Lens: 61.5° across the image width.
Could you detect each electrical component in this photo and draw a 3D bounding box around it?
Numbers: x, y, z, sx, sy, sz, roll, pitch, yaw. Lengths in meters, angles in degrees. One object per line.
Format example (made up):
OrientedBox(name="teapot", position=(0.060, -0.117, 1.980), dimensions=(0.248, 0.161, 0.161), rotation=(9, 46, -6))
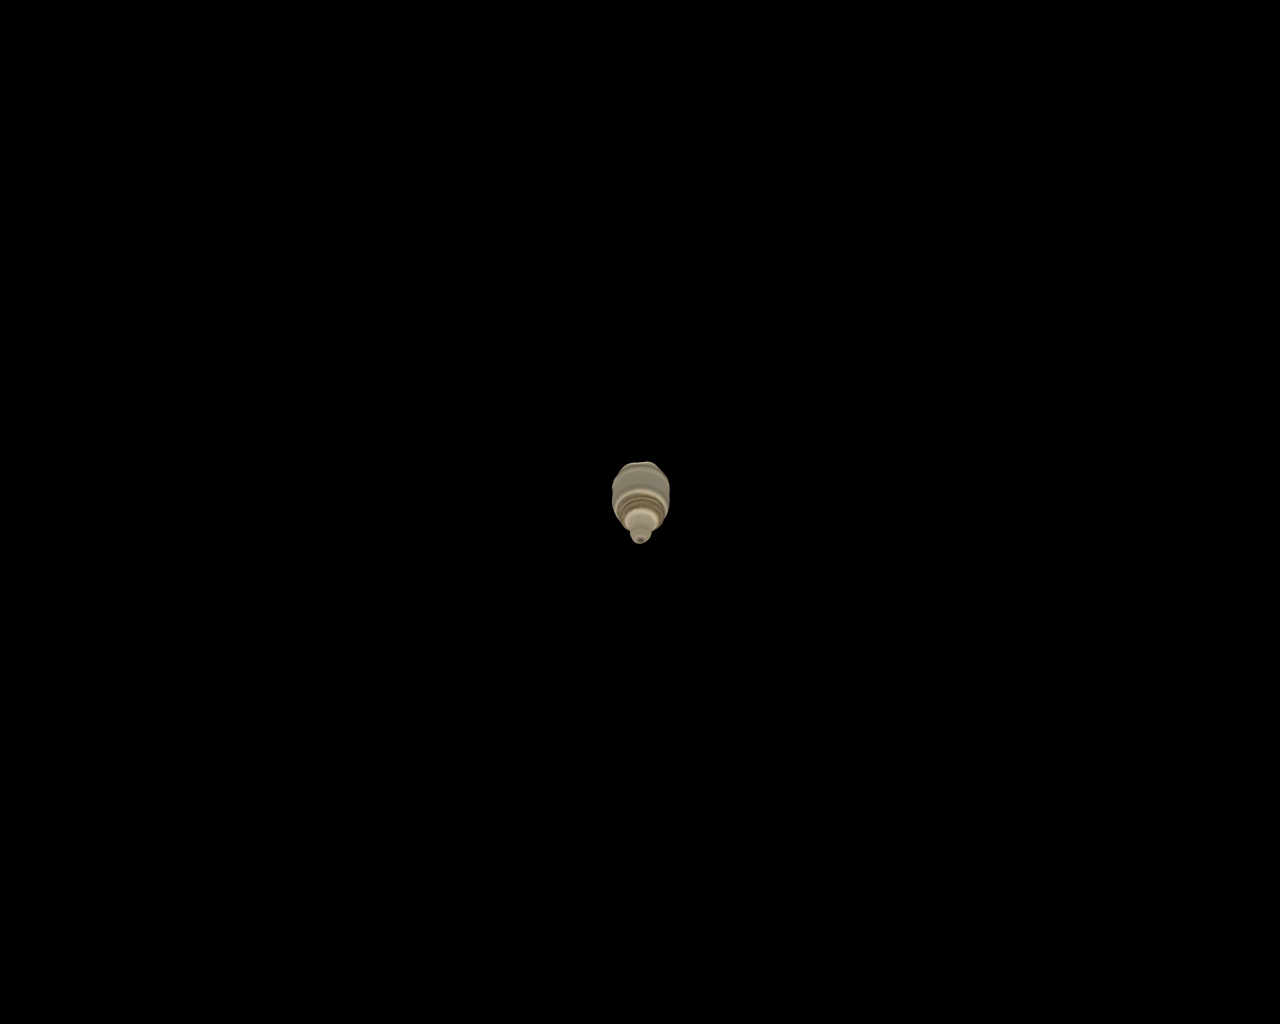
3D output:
OrientedBox(name="electrical component", position=(0.001, -0.003, 0.650), dimensions=(0.035, 0.035, 0.061), rotation=(0, 40, 0))
